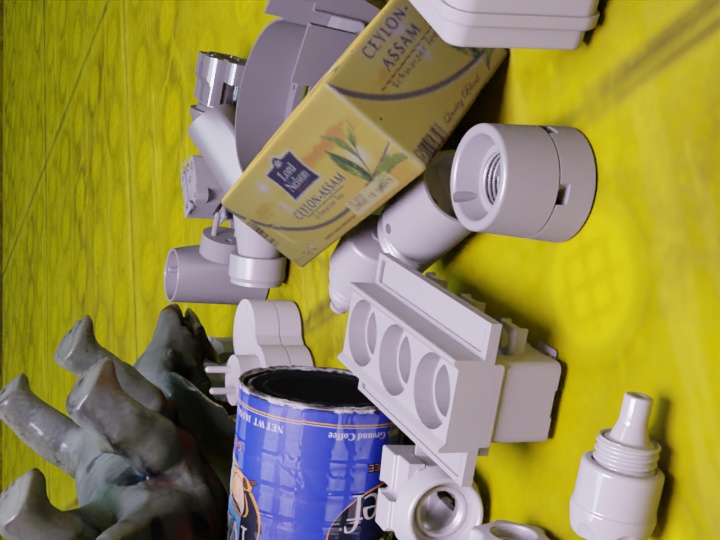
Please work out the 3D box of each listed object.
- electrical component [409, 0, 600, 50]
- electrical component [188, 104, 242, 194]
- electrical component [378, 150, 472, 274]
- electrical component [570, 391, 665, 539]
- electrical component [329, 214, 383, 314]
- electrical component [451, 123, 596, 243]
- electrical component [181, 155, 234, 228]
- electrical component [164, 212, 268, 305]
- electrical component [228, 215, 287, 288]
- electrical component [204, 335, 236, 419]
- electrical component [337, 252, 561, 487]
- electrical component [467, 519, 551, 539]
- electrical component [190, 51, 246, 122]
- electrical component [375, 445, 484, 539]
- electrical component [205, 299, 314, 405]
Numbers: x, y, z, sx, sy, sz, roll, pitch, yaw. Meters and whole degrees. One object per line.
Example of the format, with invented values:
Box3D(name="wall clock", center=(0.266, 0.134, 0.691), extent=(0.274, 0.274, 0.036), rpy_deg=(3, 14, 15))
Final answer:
Box3D(name="electrical component", center=(0.059, -0.152, 0.504), extent=(0.113, 0.078, 0.057), rpy_deg=(-118, 32, -48))
Box3D(name="electrical component", center=(-0.086, -0.099, 0.850), extent=(0.079, 0.043, 0.077), rpy_deg=(-37, 78, 19))
Box3D(name="electrical component", center=(0.036, -0.027, 0.589), extent=(0.081, 0.043, 0.043), rpy_deg=(136, 131, -56))
Box3D(name="electrical component", center=(0.107, 0.080, 0.436), extent=(0.035, 0.035, 0.061), rpy_deg=(-150, 67, -63))
Box3D(name="electrical component", center=(0.000, 0.000, 0.668), extent=(0.078, 0.040, 0.040), rpy_deg=(120, 144, -45))
Box3D(name="electrical component", center=(0.074, -0.041, 0.502), extent=(0.055, 0.047, 0.055), rpy_deg=(-177, 90, -65))
Box3D(name="electrical component", center=(-0.116, -0.068, 0.899), extent=(0.042, 0.064, 0.081), rpy_deg=(129, 136, -54))
Box3D(name="electrical component", center=(-0.113, -0.010, 0.871), extent=(0.044, 0.077, 0.079), rpy_deg=(-128, 47, -55))
Box3D(name="electrical component", center=(-0.078, -0.017, 0.835), extent=(0.045, 0.045, 0.055), rpy_deg=(-156, 70, -64))
Box3D(name="electrical component", center=(-0.133, 0.093, 0.930), extent=(0.078, 0.057, 0.058), rpy_deg=(-111, 34, -42))
Box3D(name="electrical component", center=(0.043, 0.045, 0.543), extent=(0.121, 0.063, 0.078), rpy_deg=(-145, 61, -61))
Box3D(name="electrical component", center=(0.068, 0.152, 0.501), extent=(0.043, 0.043, 0.062), rpy_deg=(-157, 70, -64))
Box3D(name="electrical component", center=(-0.112, -0.149, 0.906), extent=(0.078, 0.058, 0.057), rpy_deg=(39, 120, 60))
Box3D(name="electrical component", center=(0.036, 0.122, 0.573), extent=(0.055, 0.048, 0.066), rpy_deg=(-156, 71, -72))
Box3D(name="electrical component", center=(-0.076, 0.080, 0.785), extent=(0.052, 0.074, 0.138), rpy_deg=(117, 146, -43))
